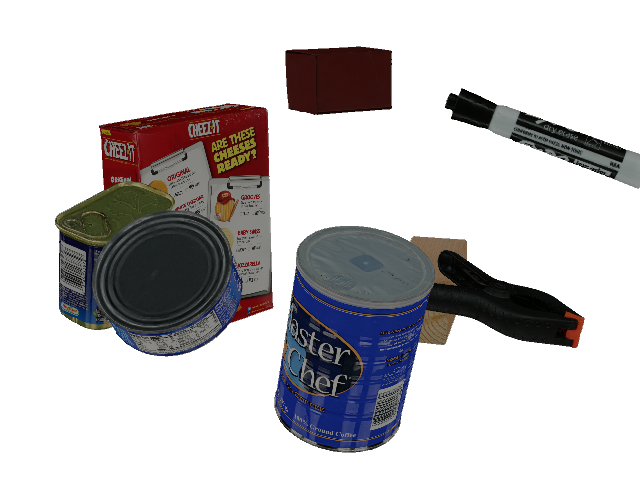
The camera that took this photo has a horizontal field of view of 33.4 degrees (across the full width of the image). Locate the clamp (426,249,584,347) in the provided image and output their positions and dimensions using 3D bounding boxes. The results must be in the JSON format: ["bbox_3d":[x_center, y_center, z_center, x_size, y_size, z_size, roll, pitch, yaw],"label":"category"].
[{"bbox_3d":[0.159,0.052,0.984,0.172,0.039,0.120,19,30,17],"label":"clamp"}]

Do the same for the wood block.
[{"bbox_3d":[0.164,0.072,1.624,0.091,0.090,0.206,5,22,14],"label":"wood block"}]

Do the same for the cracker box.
[{"bbox_3d":[-0.129,-0.018,1.056,0.072,0.214,0.163,13,21,42],"label":"cracker box"}]

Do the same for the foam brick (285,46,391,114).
[{"bbox_3d":[0.016,-0.137,0.913,0.078,0.051,0.053,-8,17,-28],"label":"foam brick"}]

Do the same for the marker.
[{"bbox_3d":[0.130,-0.060,0.618,0.121,0.020,0.020,22,3,8],"label":"marker"}]

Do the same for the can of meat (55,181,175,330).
[{"bbox_3d":[-0.164,0.012,0.854,0.057,0.084,0.101,21,31,21],"label":"can of meat"}]

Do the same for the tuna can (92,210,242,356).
[{"bbox_3d":[-0.091,0.026,0.642,0.086,0.086,0.034,0,-34,12],"label":"tuna can"}]

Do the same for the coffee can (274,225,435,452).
[{"bbox_3d":[0.024,0.074,0.811,0.102,0.140,0.103,7,31,-4],"label":"coffee can"}]
